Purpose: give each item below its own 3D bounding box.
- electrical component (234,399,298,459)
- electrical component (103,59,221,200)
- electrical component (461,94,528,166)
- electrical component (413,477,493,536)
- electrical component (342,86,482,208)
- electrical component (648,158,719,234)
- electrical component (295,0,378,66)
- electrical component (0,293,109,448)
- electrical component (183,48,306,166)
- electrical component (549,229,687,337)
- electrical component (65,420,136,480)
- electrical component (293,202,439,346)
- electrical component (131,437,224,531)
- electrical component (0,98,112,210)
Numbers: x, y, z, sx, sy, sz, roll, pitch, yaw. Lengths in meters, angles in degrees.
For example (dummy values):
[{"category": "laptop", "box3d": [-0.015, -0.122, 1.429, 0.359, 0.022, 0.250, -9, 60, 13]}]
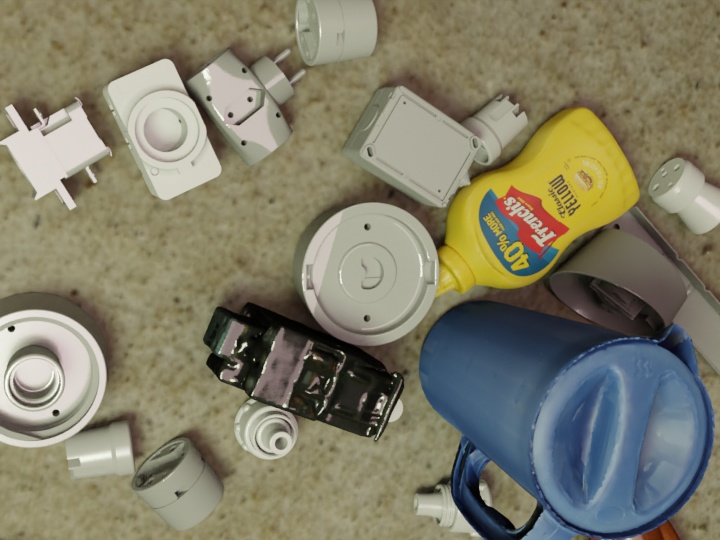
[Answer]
[{"category": "electrical component", "box3d": [-0.068, 0.124, 0.821, 0.048, 0.062, 0.048, -2, 97, -18]}, {"category": "electrical component", "box3d": [-0.142, -0.100, 0.771, 0.050, 0.056, 0.089, -27, 104, -13]}, {"category": "electrical component", "box3d": [0.106, -0.113, 0.859, 0.046, 0.040, 0.040, -42, 107, -14]}, {"category": "electrical component", "box3d": [0.076, 0.194, 0.887, 0.062, 0.048, 0.048, 5, 96, -12]}, {"category": "electrical component", "box3d": [0.043, -0.091, 0.829, 0.096, 0.061, 0.061, 31, 87, -19]}, {"category": "electrical component", "box3d": [0.281, -0.063, 0.919, 0.055, 0.045, 0.045, 35, 86, -19]}, {"category": "electrical component", "box3d": [-0.018, -0.182, 0.802, 0.047, 0.055, 0.055, -9, 100, -21]}, {"category": "electrical component", "box3d": [-0.231, 0.074, 0.762, 0.108, 0.060, 0.108, -2, 98, -17]}, {"category": "electrical component", "box3d": [-0.076, -0.131, 0.795, 0.079, 0.043, 0.077, -40, 107, -9]}, {"category": "electrical component", "box3d": [0.214, 0.015, 0.882, 0.064, 0.099, 0.099, -47, 108, -14]}, {"category": "electrical component", "box3d": [-0.192, 0.134, 0.795, 0.046, 0.040, 0.040, -8, 99, -12]}, {"category": "electrical component", "box3d": [0.000, 0.000, 0.828, 0.108, 0.060, 0.108, -2, 98, -18]}, {"category": "electrical component", "box3d": [-0.136, 0.162, 0.809, 0.055, 0.055, 0.047, -39, 110, -10]}, {"category": "electrical component", "box3d": [-0.215, -0.085, 0.758, 0.064, 0.042, 0.081, -34, 107, -15]}]
